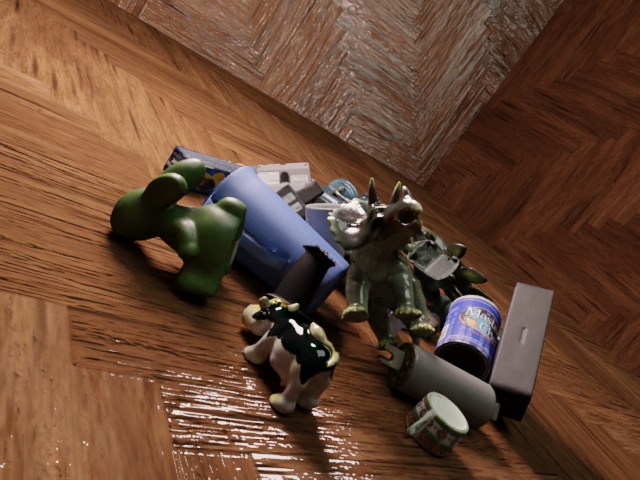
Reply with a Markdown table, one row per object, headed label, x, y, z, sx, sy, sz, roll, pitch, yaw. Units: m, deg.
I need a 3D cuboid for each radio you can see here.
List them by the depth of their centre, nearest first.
| label | x | y | z | sx | sy | sz | roll | pitch | yaw |
| --- | --- | --- | --- | --- | --- | --- | --- | --- | --- |
| radio | 0.363 | 0.204 | 0.982 | 0.073 | 0.229 | 0.131 | 16 | -36 | 22 |

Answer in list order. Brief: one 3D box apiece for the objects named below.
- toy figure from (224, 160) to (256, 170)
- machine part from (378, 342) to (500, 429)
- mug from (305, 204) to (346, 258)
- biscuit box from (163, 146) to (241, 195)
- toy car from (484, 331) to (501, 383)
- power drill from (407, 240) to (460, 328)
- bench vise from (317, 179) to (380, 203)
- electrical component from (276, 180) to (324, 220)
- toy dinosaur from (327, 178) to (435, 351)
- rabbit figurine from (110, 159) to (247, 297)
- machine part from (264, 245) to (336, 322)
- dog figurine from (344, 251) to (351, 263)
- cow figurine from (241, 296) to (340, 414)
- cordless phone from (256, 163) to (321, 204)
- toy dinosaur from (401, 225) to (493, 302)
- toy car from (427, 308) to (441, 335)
| label | x | y | z | sx | sy | sz | roll | pitch | yaw |
| --- | --- | --- | --- | --- | --- | --- | --- | --- | --- |
| toy figure | -0.171 | -0.144 | 1.209 | 0.154 | 0.064 | 0.058 | 6 | 70 | -51 |
| machine part | 0.192 | 0.231 | 0.850 | 0.243 | 0.079 | 0.079 | 31 | 17 | -18 |
| mug | 0.026 | -0.007 | 0.941 | 0.110 | 0.107 | 0.081 | 4 | 11 | 2 |
| biscuit box | -0.210 | -0.126 | 1.073 | 0.063 | 0.059 | 0.202 | 44 | 19 | 30 |
| toy car | 0.347 | 0.233 | 1.111 | 0.109 | 0.103 | 0.161 | 36 | 14 | 7 |
| power drill | 0.258 | 0.105 | 1.189 | 0.232 | 0.086 | 0.207 | 40 | -17 | 31 |
| bench vise | 0.090 | -0.091 | 1.438 | 0.224 | 0.128 | 0.240 | 24 | 26 | 35 |
| electrical component | -0.051 | -0.063 | 0.985 | 0.075 | 0.119 | 0.047 | 51 | -12 | 8 |
| toy dinosaur | 0.105 | 0.058 | 0.851 | 0.404 | 0.131 | 0.192 | 63 | 22 | -63 |
| rabbit figurine | -0.192 | -0.022 | 0.705 | 0.170 | 0.159 | 0.121 | 19 | 28 | -3 |
| machine part | -0.029 | 0.073 | 0.768 | 0.084 | 0.139 | 0.039 | 30 | -15 | -8 |
| dog figurine | -0.002 | -0.003 | 1.050 | 0.219 | 0.108 | 0.192 | 20 | 2 | -31 |
| cow figurine | -0.042 | 0.119 | 0.659 | 0.068 | 0.098 | 0.168 | 12 | 28 | -41 |
| cordless phone | -0.073 | -0.074 | 1.132 | 0.147 | 0.184 | 0.089 | -3 | 61 | -2 |
| toy dinosaur | 0.311 | 0.102 | 1.296 | 0.470 | 0.105 | 0.199 | 53 | -12 | -19 |
| toy car | 0.183 | 0.128 | 1.169 | 0.089 | 0.053 | 0.202 | 8 | 33 | -53 |
